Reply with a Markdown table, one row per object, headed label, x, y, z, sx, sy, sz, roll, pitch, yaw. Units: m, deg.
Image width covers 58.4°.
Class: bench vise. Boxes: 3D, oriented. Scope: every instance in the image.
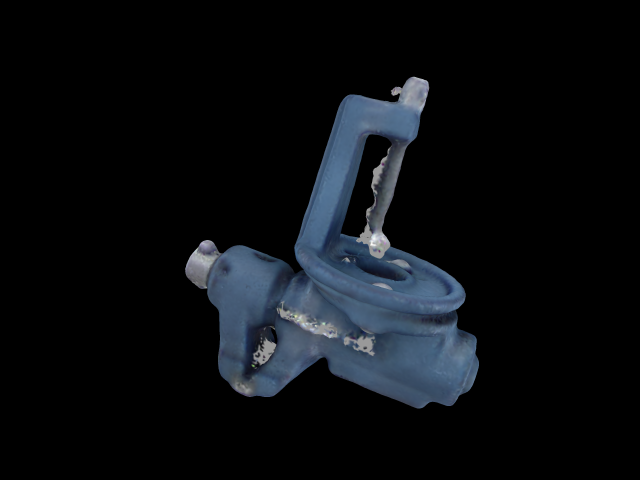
| label | x | y | z | sx | sy | sz | roll | pitch | yaw |
| --- | --- | --- | --- | --- | --- | --- | --- | --- | --- |
| bench vise | 0.004 | 0.004 | 0.388 | 0.207 | 0.220 | 0.121 | 0 | 11 | -2 |
